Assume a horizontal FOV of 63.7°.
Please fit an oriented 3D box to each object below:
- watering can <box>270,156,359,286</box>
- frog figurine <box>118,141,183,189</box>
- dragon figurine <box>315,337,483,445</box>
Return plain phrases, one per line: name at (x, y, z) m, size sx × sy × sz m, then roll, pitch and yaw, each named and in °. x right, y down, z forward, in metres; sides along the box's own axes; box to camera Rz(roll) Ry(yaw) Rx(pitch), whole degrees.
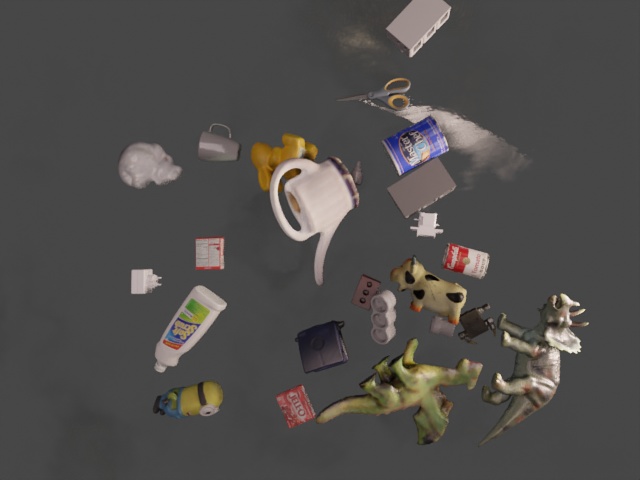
watering can at (0.004, -0.067, 1.324) m, size 0.226 × 0.105 × 0.342 m, roll -32°, pitch 116°, yaw -16°
frog figurine at (-0.468, -0.198, 1.416) m, size 0.160 × 0.120 × 0.139 m, roll 25°, pitch 71°, yaw 21°
dragon figurine at (0.215, 0.404, 1.269) m, size 0.409 × 0.122 × 0.243 m, roll -39°, pitch 89°, yaw 6°
